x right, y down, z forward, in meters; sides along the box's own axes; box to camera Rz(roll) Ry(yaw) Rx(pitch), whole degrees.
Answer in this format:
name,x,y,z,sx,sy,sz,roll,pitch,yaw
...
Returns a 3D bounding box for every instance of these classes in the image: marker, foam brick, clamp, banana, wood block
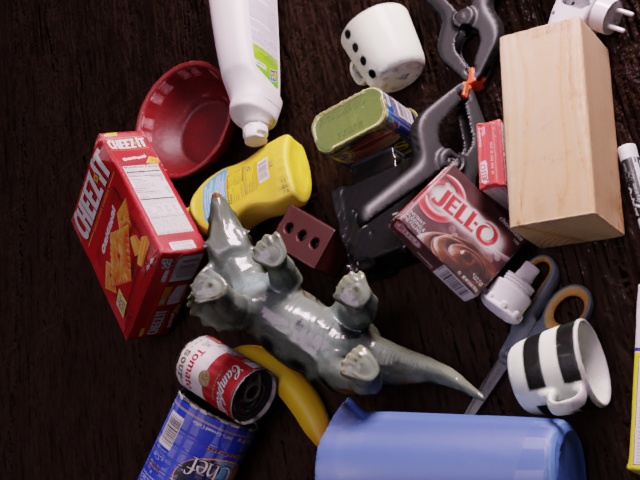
name,x,y,z,sx,sy,sz,roll,pitch,yaw
marker,0.317,-0.038,1.052,0.020,0.020,0.121,-21,65,28
foam brick,-0.008,0.002,1.241,0.078,0.051,0.053,30,93,37
clamp,0.176,-0.254,1.204,0.120,0.039,0.171,-26,66,31
clamp,0.124,-0.077,1.136,0.036,0.164,0.210,139,142,-63
banana,-0.050,0.169,1.231,0.198,0.037,0.070,25,109,38
wood block,0.243,-0.106,1.079,0.090,0.090,0.206,-10,70,31

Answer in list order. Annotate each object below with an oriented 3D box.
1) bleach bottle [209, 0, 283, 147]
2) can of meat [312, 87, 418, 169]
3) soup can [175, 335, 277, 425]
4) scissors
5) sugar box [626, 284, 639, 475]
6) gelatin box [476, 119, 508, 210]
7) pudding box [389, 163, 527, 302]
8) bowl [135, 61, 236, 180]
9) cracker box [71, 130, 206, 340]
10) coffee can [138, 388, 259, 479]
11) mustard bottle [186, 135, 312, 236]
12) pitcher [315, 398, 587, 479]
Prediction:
name,x,y,z,sx,sy,sz,roll,pitch,yaw
bleach bottle,-0.093,-0.235,1.336,0.068,0.102,0.251,-21,61,31
can of meat,0.053,-0.124,1.218,0.102,0.083,0.057,-26,63,25
soup can,-0.108,0.157,1.211,0.102,0.068,0.068,25,91,39
scissors,0.211,0.115,1.079,0.096,0.016,0.202,17,86,37
sugar box,0.335,0.129,0.973,0.093,0.048,0.176,-1,72,35
gelatin box,0.192,-0.075,1.105,0.030,0.089,0.073,-11,70,31
pudding box,0.139,-0.007,1.081,0.113,0.039,0.090,46,67,-2
bowl,-0.164,-0.149,1.391,0.162,0.055,0.162,-11,70,31
cracker box,-0.236,-0.007,1.349,0.214,0.071,0.164,57,137,31
coffee can,-0.145,0.256,1.225,0.103,0.102,0.140,26,91,37
mustard bottle,-0.102,-0.050,1.315,0.192,0.058,0.096,-26,53,26
pitcher,0.129,0.240,1.039,0.243,0.149,0.145,-6,57,29
